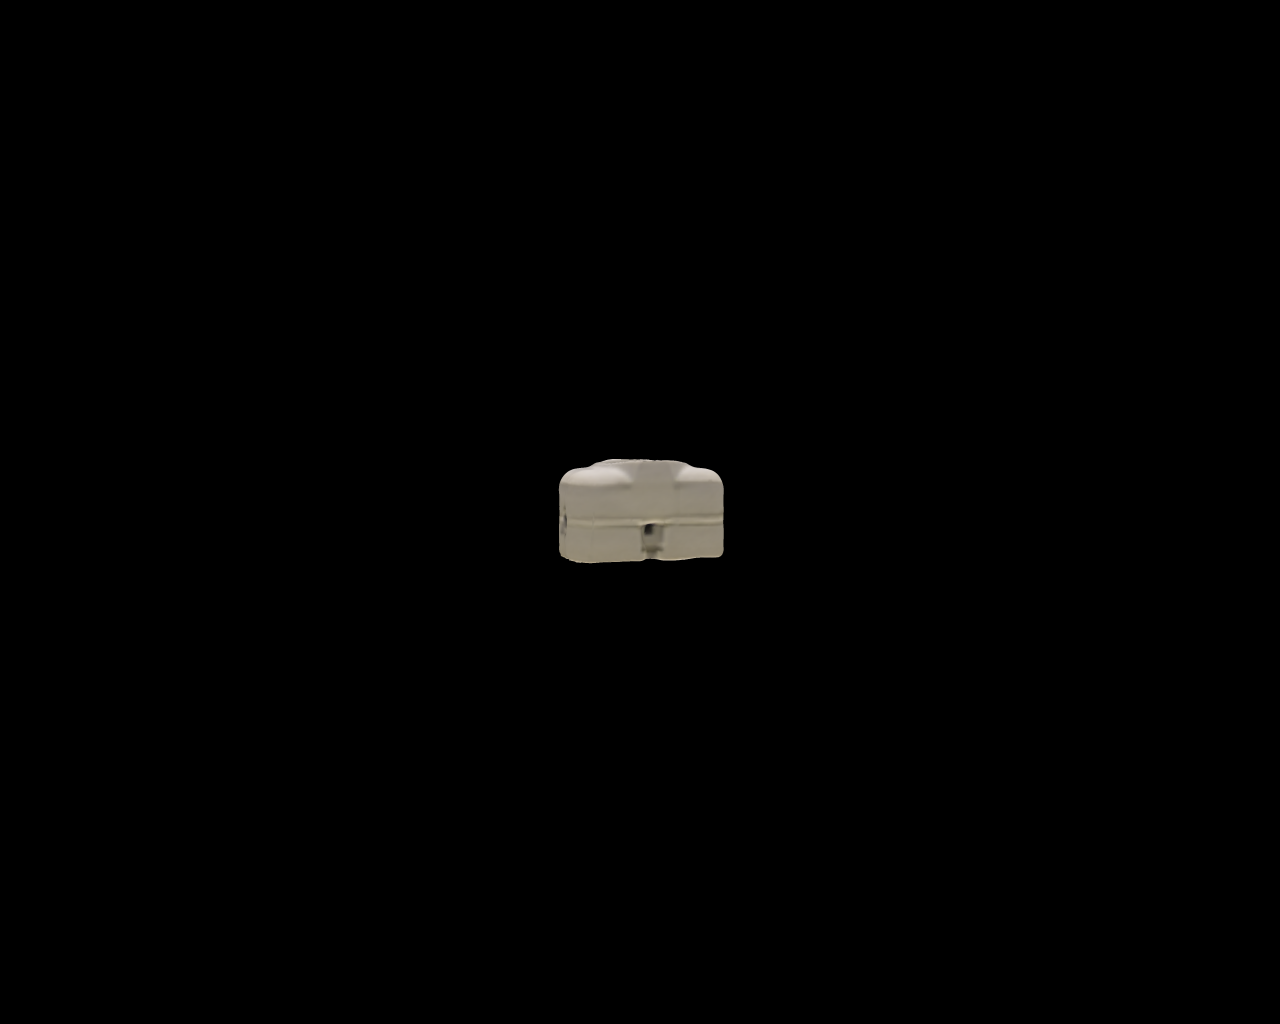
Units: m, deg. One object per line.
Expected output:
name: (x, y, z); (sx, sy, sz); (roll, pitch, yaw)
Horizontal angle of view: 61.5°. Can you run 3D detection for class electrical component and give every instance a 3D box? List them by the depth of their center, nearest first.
electrical component: (0.001, -0.003, 0.650); (0.095, 0.059, 0.054); (-1, 4, -15)
